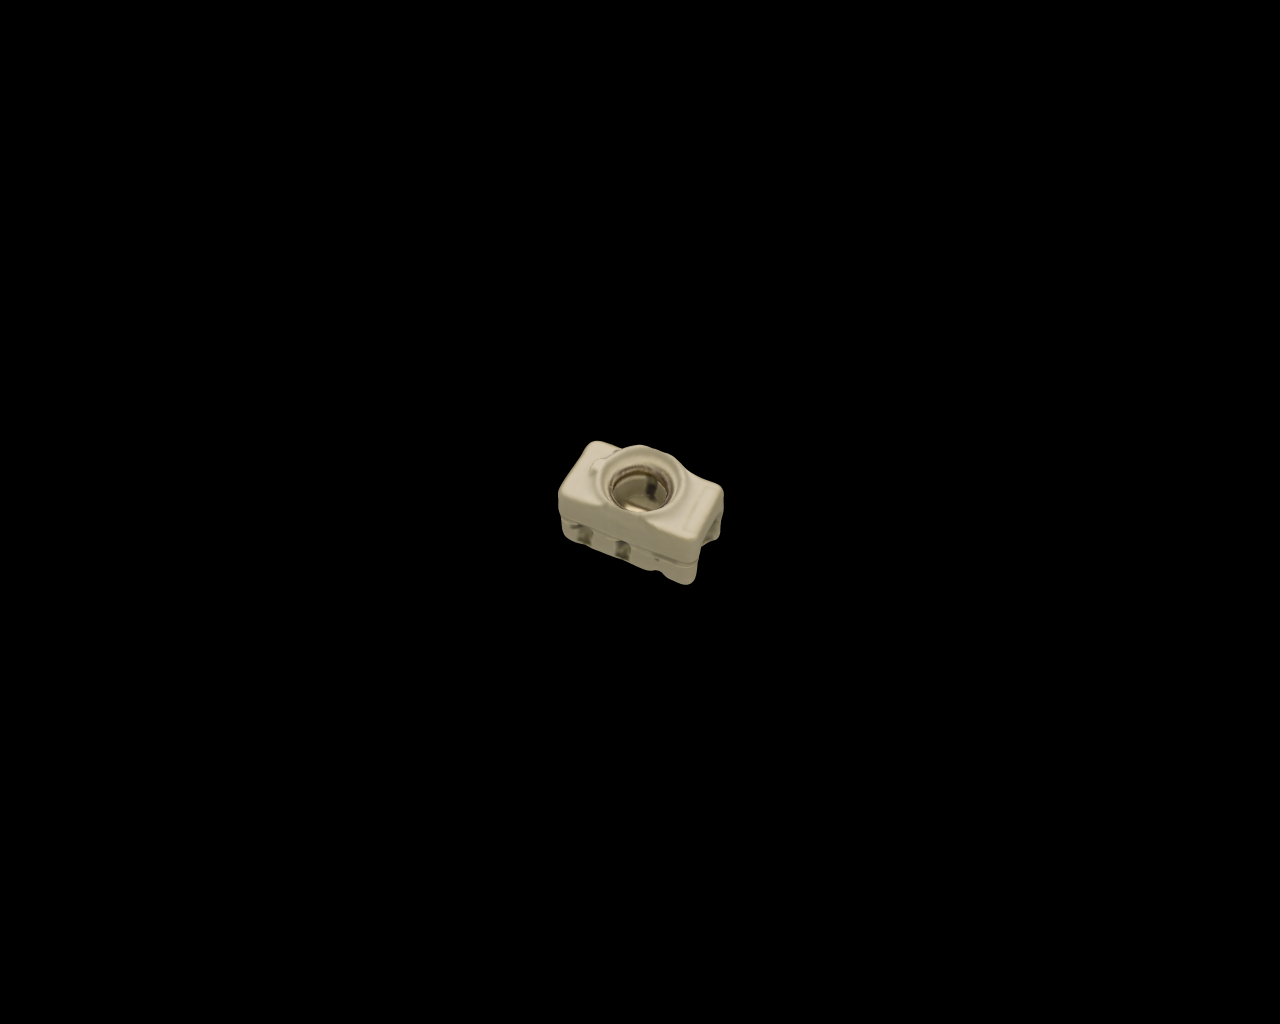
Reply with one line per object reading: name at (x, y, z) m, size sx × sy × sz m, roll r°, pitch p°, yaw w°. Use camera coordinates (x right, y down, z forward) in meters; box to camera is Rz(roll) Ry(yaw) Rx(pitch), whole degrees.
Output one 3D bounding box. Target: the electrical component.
electrical component at (0.001, -0.003, 0.650) m, size 0.089 × 0.050 × 0.055 m, roll 21°, pitch -34°, yaw 15°
